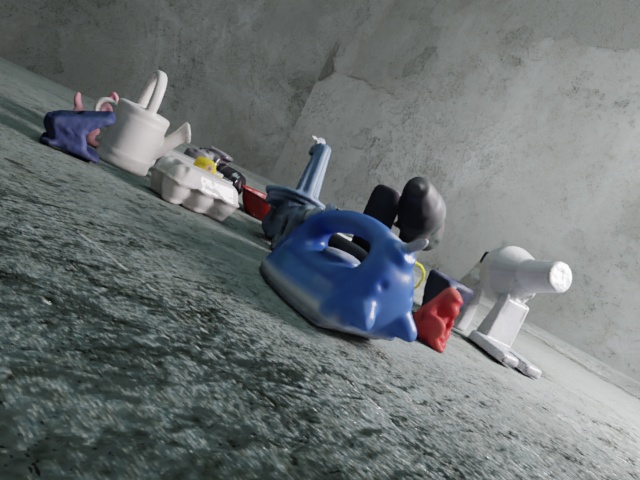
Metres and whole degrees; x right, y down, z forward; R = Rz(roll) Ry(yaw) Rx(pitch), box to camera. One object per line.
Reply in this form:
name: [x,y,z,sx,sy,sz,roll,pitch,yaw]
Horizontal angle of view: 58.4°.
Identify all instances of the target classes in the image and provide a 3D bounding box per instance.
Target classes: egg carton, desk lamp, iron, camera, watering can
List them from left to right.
watering can: [-0.330,-0.225,1.082,0.100,0.194,0.174,31,6,37]
egg carton: [-0.219,-0.090,1.004,0.151,0.069,0.107,22,7,-44]
camera: [-0.258,-0.172,1.433,0.136,0.101,0.143,29,5,18]
iron: [0.021,0.021,0.708,0.119,0.141,0.257,22,7,-42]
desk lamp: [0.381,0.123,1.103,0.118,0.213,0.203,25,5,-19]

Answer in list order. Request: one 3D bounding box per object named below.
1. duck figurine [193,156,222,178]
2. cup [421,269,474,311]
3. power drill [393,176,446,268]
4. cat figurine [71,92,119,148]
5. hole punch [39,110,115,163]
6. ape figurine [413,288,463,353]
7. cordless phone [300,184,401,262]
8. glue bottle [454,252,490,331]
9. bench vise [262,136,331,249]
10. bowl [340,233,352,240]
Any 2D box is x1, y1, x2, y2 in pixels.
duck figurine: [-0.242,-0.124,1.127,0.104,0.086,0.078,28,5,10]
cup: [0.229,0.116,1.073,0.091,0.095,0.118,28,5,9]
power drill: [0.117,0.021,0.818,0.075,0.208,0.230,28,5,17]
cat figurine: [-0.451,-0.253,1.170,0.128,0.118,0.067,26,5,-6]
hole punch: [-0.399,-0.188,0.945,0.101,0.091,0.108,24,6,-28]
ape figurine: [0.184,0.115,0.869,0.078,0.092,0.075,22,7,-45]
cordless phone: [0.041,-0.012,0.898,0.147,0.185,0.094,29,6,24]
glue bottle: [0.318,0.103,1.216,0.037,0.173,0.078,24,6,-27]
bench vise: [-0.018,-0.077,1.048,0.122,0.220,0.206,22,7,-40]
bowl: [0.011,0.004,1.191,0.167,0.075,0.167,27,5,-2]
